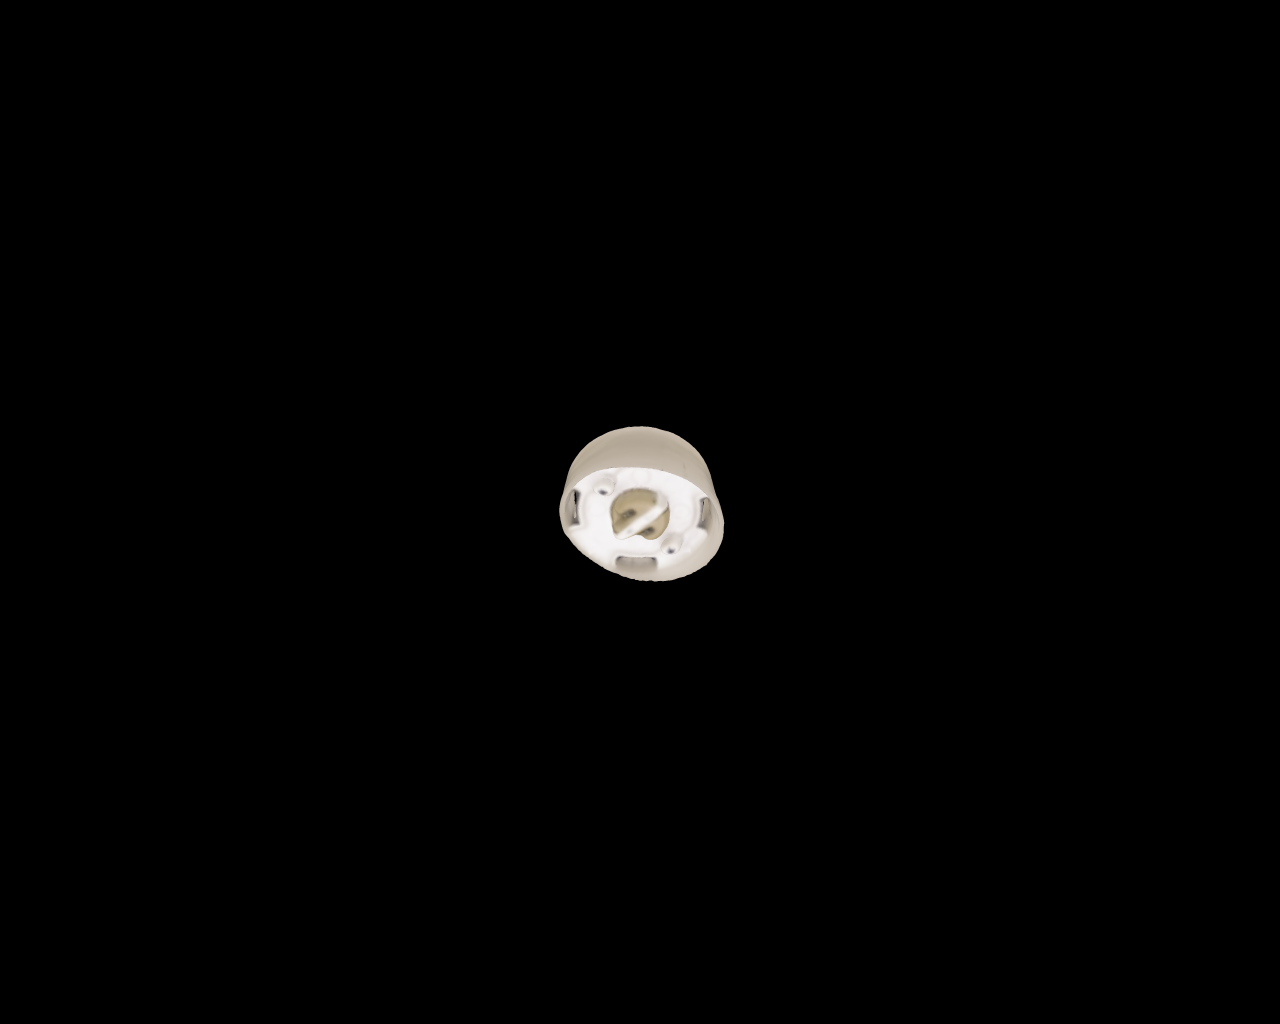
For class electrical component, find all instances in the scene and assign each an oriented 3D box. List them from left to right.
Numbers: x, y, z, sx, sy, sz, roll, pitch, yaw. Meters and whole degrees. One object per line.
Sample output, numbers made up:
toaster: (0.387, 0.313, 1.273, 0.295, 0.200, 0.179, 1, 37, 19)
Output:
electrical component: (0.001, -0.003, 0.650, 0.099, 0.099, 0.064, 0, 36, 0)
